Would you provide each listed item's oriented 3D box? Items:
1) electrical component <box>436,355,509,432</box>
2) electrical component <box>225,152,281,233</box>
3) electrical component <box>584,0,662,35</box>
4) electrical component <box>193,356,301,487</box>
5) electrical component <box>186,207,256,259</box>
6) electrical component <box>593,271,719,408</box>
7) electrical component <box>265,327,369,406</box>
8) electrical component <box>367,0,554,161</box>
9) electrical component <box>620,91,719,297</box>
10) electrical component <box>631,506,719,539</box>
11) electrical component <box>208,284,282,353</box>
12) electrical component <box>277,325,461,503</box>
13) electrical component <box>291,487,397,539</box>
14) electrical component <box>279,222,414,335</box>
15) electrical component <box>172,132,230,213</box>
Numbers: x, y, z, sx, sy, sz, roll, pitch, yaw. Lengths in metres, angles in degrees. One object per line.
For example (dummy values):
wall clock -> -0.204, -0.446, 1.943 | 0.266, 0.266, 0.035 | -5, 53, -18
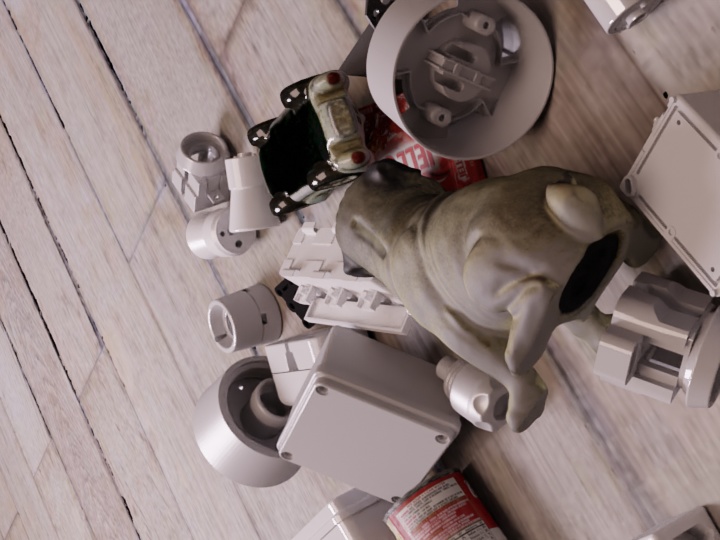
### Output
electrical component -> 0.078, 0.079, 0.731 | 0.062, 0.043, 0.043 | 32, 129, 46
electrical component -> -0.094, -0.067, 0.914 | 0.044, 0.044, 0.065 | -1, 98, 55
electrical component -> 0.128, -0.157, 0.562 | 0.065, 0.044, 0.044 | 59, 144, 12
electrical component -> -0.082, 0.124, 0.924 | 0.108, 0.108, 0.060 | 59, 137, 20
electrical component -> -0.125, -0.033, 0.967 | 0.055, 0.045, 0.045 | -4, 100, 55
electrical component -> 0.165, 0.039, 0.567 | 0.057, 0.078, 0.058 | 20, 122, 26
electrical component -> -0.030, 0.080, 0.874 | 0.095, 0.054, 0.059 | -14, 92, 56
electrical component -> 0.056, -0.119, 0.632 | 0.064, 0.099, 0.099 | 41, 135, 47
electrical component -> 0.179, -0.044, 0.524 | 0.096, 0.061, 0.061 | 59, 145, 33
electrical component -> 0.179, 0.186, 0.630 | 0.065, 0.047, 0.076 | 63, 145, 15
electrical component -> -0.105, 0.045, 0.971 | 0.055, 0.047, 0.055 | 27, 125, 47
electrical component -> 0.008, 0.107, 0.784 | 0.109, 0.056, 0.108 | 23, 136, -4
electrical component -> -0.001, 0.215, 0.869 | 0.057, 0.078, 0.113 | 57, 143, 17
electrical component -> 0.000, 0.000, 0.778 | 0.121, 0.063, 0.078 | 3, 66, 54
electrical component -> -0.142, -0.090, 0.968 | 0.066, 0.048, 0.055 | 52, 148, 29
